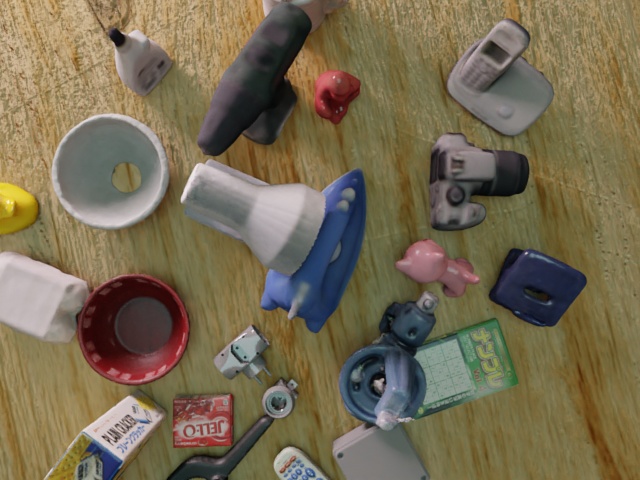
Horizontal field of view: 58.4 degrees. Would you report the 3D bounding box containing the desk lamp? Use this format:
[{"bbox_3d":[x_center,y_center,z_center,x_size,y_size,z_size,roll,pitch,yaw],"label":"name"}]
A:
[{"bbox_3d":[-0.098,-0.039,0.783,0.203,0.213,0.118,23,88,0],"label":"desk lamp"}]

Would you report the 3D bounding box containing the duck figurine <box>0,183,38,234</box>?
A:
[{"bbox_3d":[-0.481,-0.049,0.836,0.104,0.086,0.077,5,88,-1],"label":"duck figurine"}]

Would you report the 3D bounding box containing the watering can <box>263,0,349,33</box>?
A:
[{"bbox_3d":[-0.045,-0.371,0.804,0.173,0.194,0.101,-4,88,-1],"label":"watering can"}]

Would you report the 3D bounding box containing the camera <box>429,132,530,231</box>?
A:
[{"bbox_3d":[0.237,-0.085,0.850,0.137,0.100,0.143,2,88,-1],"label":"camera"}]

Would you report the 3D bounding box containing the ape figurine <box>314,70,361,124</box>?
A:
[{"bbox_3d":[0.026,-0.223,0.852,0.078,0.092,0.076,-22,89,-2],"label":"ape figurine"}]

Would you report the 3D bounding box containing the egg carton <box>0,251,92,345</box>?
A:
[{"bbox_3d":[-0.417,0.086,0.842,0.150,0.069,0.107,22,88,-1],"label":"egg carton"}]

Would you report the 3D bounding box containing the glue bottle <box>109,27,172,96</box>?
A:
[{"bbox_3d":[-0.261,-0.260,0.805,0.037,0.173,0.078,41,88,0],"label":"glue bottle"}]

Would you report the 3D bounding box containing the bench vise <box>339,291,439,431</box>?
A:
[{"bbox_3d":[0.095,0.165,0.779,0.121,0.219,0.207,12,88,-1],"label":"bench vise"}]

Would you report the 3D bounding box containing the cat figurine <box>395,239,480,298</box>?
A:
[{"bbox_3d":[0.172,0.039,0.836,0.128,0.117,0.067,21,88,-1],"label":"cat figurine"}]

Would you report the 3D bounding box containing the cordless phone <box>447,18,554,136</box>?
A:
[{"bbox_3d":[0.271,-0.232,0.813,0.147,0.185,0.094,34,88,0],"label":"cordless phone"}]

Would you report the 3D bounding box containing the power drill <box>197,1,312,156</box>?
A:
[{"bbox_3d":[-0.085,-0.201,0.790,0.075,0.208,0.230,28,88,0],"label":"power drill"}]

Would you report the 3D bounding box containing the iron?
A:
[{"bbox_3d":[0.008,0.003,0.820,0.118,0.141,0.258,24,88,0],"label":"iron"}]

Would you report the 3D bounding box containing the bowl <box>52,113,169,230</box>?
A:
[{"bbox_3d":[-0.299,-0.096,0.848,0.167,0.074,0.167,0,88,-2],"label":"bowl"}]

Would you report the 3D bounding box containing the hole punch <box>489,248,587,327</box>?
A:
[{"bbox_3d":[0.323,0.073,0.852,0.108,0.091,0.101,26,88,0],"label":"hole punch"}]
